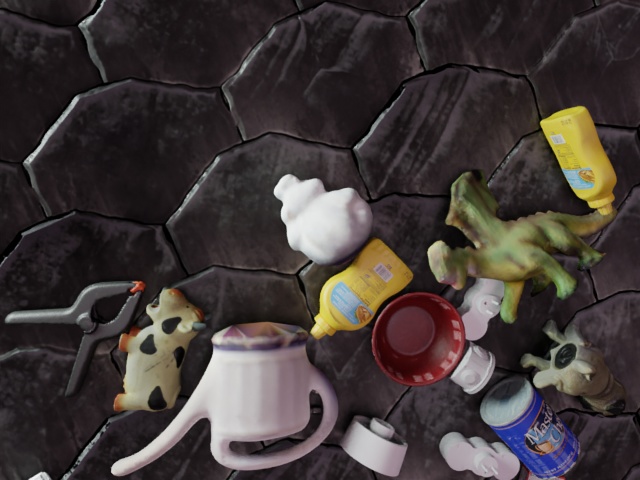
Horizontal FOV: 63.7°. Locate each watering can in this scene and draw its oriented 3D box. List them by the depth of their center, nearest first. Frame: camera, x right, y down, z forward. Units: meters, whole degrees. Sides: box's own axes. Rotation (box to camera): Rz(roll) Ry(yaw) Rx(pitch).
[{"bbox_3d":[-0.134,0.244,0.798,0.348,0.103,0.225,0,84,-20],"label":"watering can"}]

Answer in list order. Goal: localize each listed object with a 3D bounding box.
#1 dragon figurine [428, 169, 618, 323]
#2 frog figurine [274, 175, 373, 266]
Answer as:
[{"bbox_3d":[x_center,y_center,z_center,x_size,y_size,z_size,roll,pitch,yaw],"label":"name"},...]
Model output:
[{"bbox_3d":[0.325,-0.025,0.854,0.416,0.120,0.244,-37,83,-32],"label":"dragon figurine"},{"bbox_3d":[0.002,-0.041,0.819,0.136,0.125,0.157,-32,111,16],"label":"frog figurine"}]
